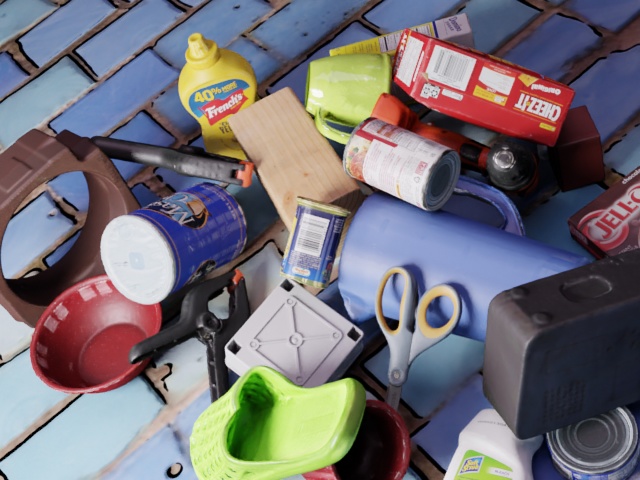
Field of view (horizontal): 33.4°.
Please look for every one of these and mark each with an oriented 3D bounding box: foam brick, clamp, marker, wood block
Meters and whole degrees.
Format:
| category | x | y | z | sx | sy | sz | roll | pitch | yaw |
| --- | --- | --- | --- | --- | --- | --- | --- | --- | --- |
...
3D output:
| category | x | y | z | sx | sy | sz | roll | pitch | yaw |
| --- | --- | --- | --- | --- | --- | --- | --- | --- | --- |
| foam brick | 0.284 | -0.102 | 1.194 | 0.051 | 0.078 | 0.053 | -17 | 50 | 7 |
| clamp | -0.119 | 0.109 | 1.181 | 0.120 | 0.039 | 0.171 | 43 | 54 | -6 |
| clamp | -0.155 | -0.097 | 1.302 | 0.210 | 0.164 | 0.036 | 14 | 100 | 32 |
| marker | 0.262 | -0.146 | 1.275 | 0.020 | 0.020 | 0.121 | -11 | 51 | 11 |
| wood block | -0.023 | -0.078 | 1.275 | 0.090 | 0.091 | 0.206 | -28 | 49 | -4 |

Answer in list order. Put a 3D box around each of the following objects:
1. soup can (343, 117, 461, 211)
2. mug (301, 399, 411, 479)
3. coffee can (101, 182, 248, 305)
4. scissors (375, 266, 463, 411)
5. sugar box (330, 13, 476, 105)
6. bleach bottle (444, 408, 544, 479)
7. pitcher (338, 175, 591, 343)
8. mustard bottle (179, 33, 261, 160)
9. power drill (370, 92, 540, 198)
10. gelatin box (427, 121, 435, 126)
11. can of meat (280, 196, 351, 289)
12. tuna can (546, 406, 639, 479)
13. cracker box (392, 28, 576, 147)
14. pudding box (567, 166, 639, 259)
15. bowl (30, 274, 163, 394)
| category | x | y | z | sx | sy | sz | roll | pitch | yaw |
| --- | --- | --- | --- | --- | --- | --- | --- | --- | --- |
| soup can | 0.084 | -0.078 | 1.093 | 0.102 | 0.068 | 0.068 | 26 | 65 | 30 |
| mug | 0.030 | 0.211 | 1.025 | 0.093 | 0.117 | 0.082 | -19 | 2 | -32 |
| coffee can | -0.164 | 0.001 | 1.214 | 0.103 | 0.103 | 0.140 | 15 | 26 | 28 |
| scissors | 0.095 | 0.125 | 1.048 | 0.096 | 0.016 | 0.202 | -3 | 89 | 21 |
| sugar box | 0.109 | -0.217 | 1.337 | 0.176 | 0.093 | 0.048 | -15 | 48 | 6 |
| bleach bottle | 0.156 | 0.250 | 0.971 | 0.103 | 0.068 | 0.250 | 9 | 54 | 24 |
| pitcher | 0.154 | 0.029 | 1.102 | 0.243 | 0.149 | 0.144 | 16 | 30 | 25 |
| mustard bottle | -0.121 | -0.180 | 1.323 | 0.096 | 0.191 | 0.058 | -16 | 49 | 6 |
| power drill | 0.147 | -0.101 | 1.161 | 0.188 | 0.184 | 0.057 | 25 | 92 | 16 |
| gelatin box | 0.110 | -0.096 | 1.282 | 0.073 | 0.030 | 0.089 | -14 | 51 | 10 |
| can of meat | -0.007 | 0.001 | 1.123 | 0.057 | 0.102 | 0.084 | 15 | 93 | -2 |
| tuna can | 0.256 | 0.188 | 1.002 | 0.086 | 0.033 | 0.086 | -10 | 51 | 12 |
| cracker box | 0.171 | -0.173 | 1.184 | 0.164 | 0.072 | 0.213 | 18 | 12 | -7 |
| pudding box | 0.336 | -0.019 | 1.135 | 0.113 | 0.039 | 0.090 | -35 | 50 | -9 |
| bowl | -0.246 | 0.117 | 1.221 | 0.162 | 0.055 | 0.162 | -10 | 51 | 12 |
